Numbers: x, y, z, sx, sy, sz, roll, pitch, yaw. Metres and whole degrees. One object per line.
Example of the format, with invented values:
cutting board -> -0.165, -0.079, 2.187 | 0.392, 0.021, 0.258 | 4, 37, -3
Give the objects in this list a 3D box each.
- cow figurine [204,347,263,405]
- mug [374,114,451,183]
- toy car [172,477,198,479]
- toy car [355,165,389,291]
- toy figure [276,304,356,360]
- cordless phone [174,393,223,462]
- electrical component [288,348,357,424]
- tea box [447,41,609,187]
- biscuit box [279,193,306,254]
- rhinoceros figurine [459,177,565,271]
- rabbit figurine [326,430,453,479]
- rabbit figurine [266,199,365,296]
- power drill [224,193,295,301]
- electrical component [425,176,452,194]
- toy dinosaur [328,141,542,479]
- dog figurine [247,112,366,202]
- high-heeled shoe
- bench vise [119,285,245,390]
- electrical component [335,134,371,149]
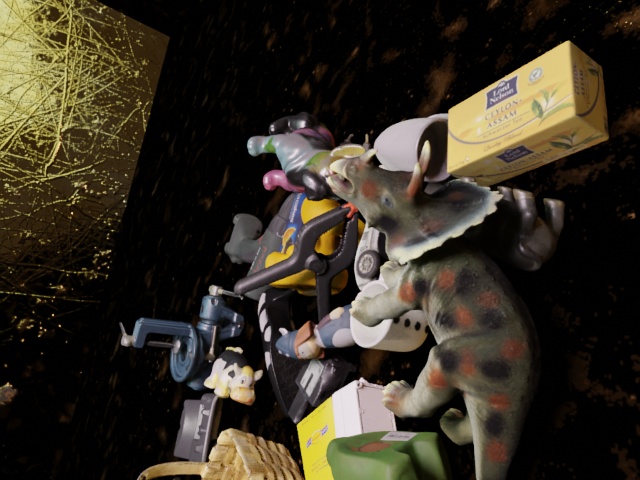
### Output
cow figurine -> -0.157, 0.259, 1.034 | 0.167, 0.068, 0.098 | -4, 62, 60
mug -> 0.131, -0.133, 0.731 | 0.107, 0.080, 0.109 | 16, 66, 53
toy car -> -0.199, 0.452, 0.968 | 0.202, 0.089, 0.053 | -28, 50, 48
toy car -> 0.093, -0.010, 0.767 | 0.056, 0.073, 0.201 | -14, 61, 51
toy figure -> 0.007, 0.135, 0.775 | 0.154, 0.064, 0.058 | -24, 5, 7
cordless phone -> -0.187, 0.369, 1.027 | 0.184, 0.088, 0.146 | -13, 61, 43
electrical component -> -0.001, 0.223, 0.813 | 0.075, 0.047, 0.119 | 32, 101, 60
tea box -> 0.231, -0.135, 0.618 | 0.170, 0.068, 0.098 | -26, 52, 52
biscuit box -> -0.026, -0.014, 0.981 | 0.063, 0.059, 0.202 | 5, 77, 60
rhinoceros figurine -> 0.189, -0.013, 0.622 | 0.190, 0.073, 0.112 | 15, 97, 59
rabbit figurine -> 0.061, 0.306, 0.581 | 0.159, 0.121, 0.170 | -11, 84, 28
rabbit figurine -> -0.002, -0.003, 0.875 | 0.162, 0.122, 0.173 | -19, 57, 48
power drill -> -0.115, -0.001, 1.114 | 0.208, 0.086, 0.232 | 22, 94, 53
electrical component -> 0.164, -0.053, 0.727 | 0.094, 0.021, 0.063 | -61, 32, 14
toy dinosaur -> 0.144, 0.088, 0.535 | 0.192, 0.131, 0.405 | -44, 67, 46
dog figurine -> 0.005, -0.132, 0.877 | 0.219, 0.108, 0.191 | 13, 42, 37
high-heeled shoe -> -0.077, 0.190, 0.935 | 0.145, 0.086, 0.249 | -42, 37, 49
bench vise -> -0.278, 0.192, 1.098 | 0.129, 0.240, 0.223 | 22, 97, 55
electrical component -> 0.055, -0.146, 0.945 | 0.102, 0.045, 0.078 | 19, 117, 63
